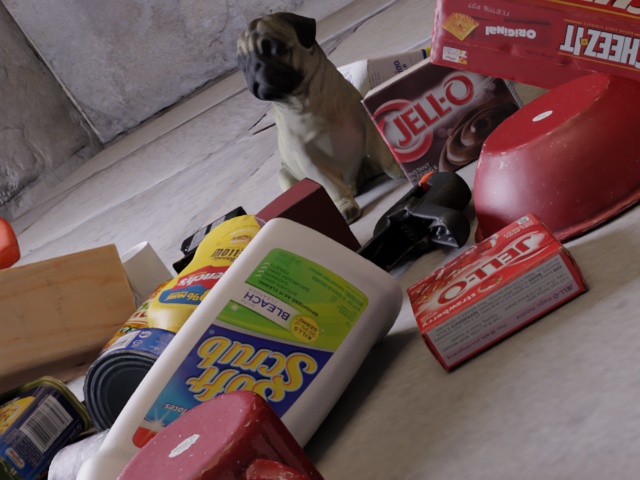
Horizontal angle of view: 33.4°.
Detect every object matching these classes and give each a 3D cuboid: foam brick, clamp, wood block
[{"bbox_3d":[-0.005,0.001,0.794,0.051,0.078,0.053,-34,14,-7],"label":"foam brick"},{"bbox_3d":[0.057,-0.003,0.750,0.120,0.039,0.171,-27,8,18],"label":"clamp"},{"bbox_3d":[-0.265,0.081,0.897,0.205,0.090,0.091,-14,-17,-28],"label":"wood block"}]

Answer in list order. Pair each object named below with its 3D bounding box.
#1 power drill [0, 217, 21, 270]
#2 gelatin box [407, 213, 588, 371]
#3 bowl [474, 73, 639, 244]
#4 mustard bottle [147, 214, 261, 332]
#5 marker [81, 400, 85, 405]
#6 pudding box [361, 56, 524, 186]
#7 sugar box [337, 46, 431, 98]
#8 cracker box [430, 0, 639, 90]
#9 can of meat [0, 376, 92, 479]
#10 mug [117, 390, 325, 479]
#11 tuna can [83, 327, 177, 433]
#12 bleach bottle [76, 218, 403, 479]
[{"bbox_3d":[-0.276,0.062,1.008,0.184,0.187,0.057,-37,48,-8],"label":"power drill"},{"bbox_3d":[0.094,0.026,0.586,0.089,0.030,0.073,-32,14,8],"label":"gelatin box"},{"bbox_3d":[0.156,-0.059,0.679,0.162,0.055,0.162,-32,14,9],"label":"bowl"},{"bbox_3d":[-0.078,0.049,0.821,0.096,0.058,0.191,3,32,23],"label":"mustard bottle"},{"bbox_3d":[-0.157,0.130,0.824,0.121,0.020,0.020,-16,23,52],"label":"marker"},{"bbox_3d":[0.104,-0.107,0.882,0.114,0.090,0.039,-29,14,18],"label":"pudding box"},{"bbox_3d":[0.103,-0.164,1.036,0.176,0.048,0.093,-12,5,-24],"label":"sugar box"},{"bbox_3d":[0.200,-0.188,0.817,0.164,0.072,0.213,16,37,21],"label":"cracker box"},{"bbox_3d":[-0.241,0.161,0.833,0.102,0.057,0.083,-23,20,40],"label":"can of meat"},{"bbox_3d":[-0.030,0.118,0.452,0.093,0.081,0.117,-44,17,-34],"label":"mug"},{"bbox_3d":[-0.104,0.099,0.675,0.086,0.086,0.033,-26,14,30],"label":"tuna can"},{"bbox_3d":[-0.048,0.098,0.567,0.250,0.102,0.068,-56,-5,-42],"label":"bleach bottle"}]
